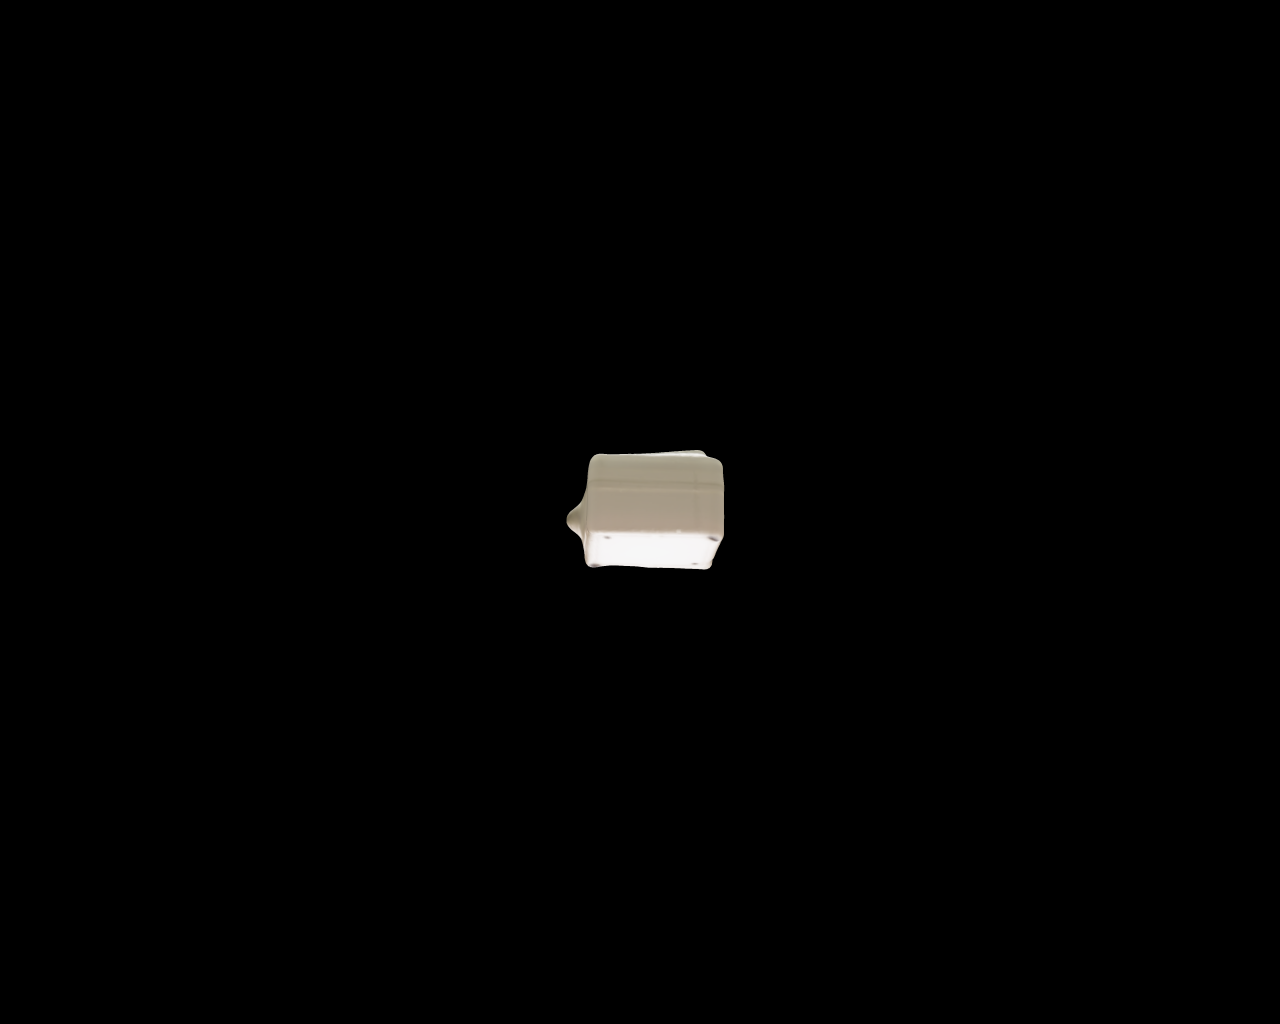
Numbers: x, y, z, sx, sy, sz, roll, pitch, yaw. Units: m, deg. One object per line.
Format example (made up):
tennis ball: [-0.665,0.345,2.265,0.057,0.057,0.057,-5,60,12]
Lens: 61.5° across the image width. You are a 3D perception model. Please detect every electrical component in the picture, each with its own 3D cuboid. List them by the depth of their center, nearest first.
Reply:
electrical component: [0.001,-0.003,0.650,0.096,0.061,0.061,2,-24,-5]
